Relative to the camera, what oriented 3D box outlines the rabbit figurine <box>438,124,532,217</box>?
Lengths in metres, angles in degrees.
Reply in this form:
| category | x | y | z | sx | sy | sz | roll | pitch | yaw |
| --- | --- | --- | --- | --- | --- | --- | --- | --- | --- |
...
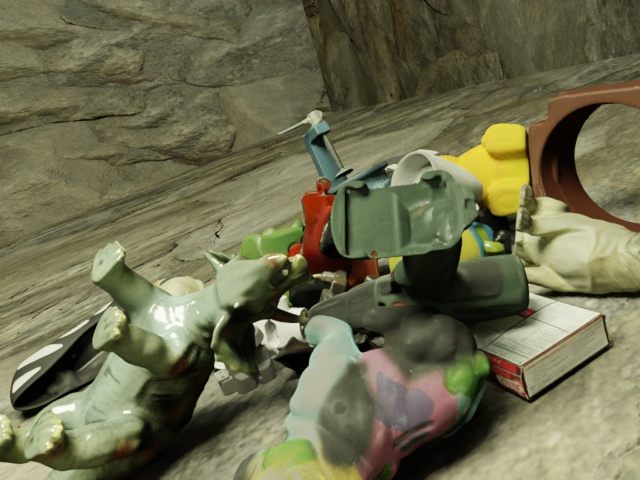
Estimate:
| category | x | y | z | sx | sy | sz | roll | pitch | yaw |
| --- | --- | --- | --- | --- | --- | --- | --- | --- | --- |
| rabbit figurine | 0.227 | -0.103 | 0.792 | 0.173 | 0.121 | 0.162 | -7 | 12 | 27 |

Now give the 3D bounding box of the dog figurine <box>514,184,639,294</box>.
| category | x | y | z | sx | sy | sz | roll | pitch | yaw |
| --- | --- | --- | --- | --- | --- | --- | --- | --- | --- |
| dog figurine | 0.322 | 0.008 | 0.612 | 0.191 | 0.121 | 0.172 | 5 | 28 | 19 |

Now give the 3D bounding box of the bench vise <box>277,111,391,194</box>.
| category | x | y | z | sx | sy | sz | roll | pitch | yaw |
| --- | --- | --- | --- | --- | --- | --- | --- | --- | --- |
| bench vise | 0.033 | -0.091 | 0.877 | 0.129 | 0.240 | 0.224 | -29 | 2 | -24 |

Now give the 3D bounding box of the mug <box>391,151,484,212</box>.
| category | x | y | z | sx | sy | sz | roll | pitch | yaw |
| --- | --- | --- | --- | --- | --- | --- | --- | --- | --- |
| mug | 0.164 | -0.062 | 0.689 | 0.107 | 0.080 | 0.110 | 3 | 26 | -34 |

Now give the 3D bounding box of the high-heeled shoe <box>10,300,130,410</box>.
| category | x | y | z | sx | sy | sz | roll | pitch | yaw |
| --- | --- | --- | --- | --- | --- | --- | --- | --- | --- |
| high-heeled shoe | -0.297 | 0.152 | 0.739 | 0.249 | 0.086 | 0.145 | -20 | 20 | 5 |

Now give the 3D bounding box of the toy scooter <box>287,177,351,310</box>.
| category | x | y | z | sx | sy | sz | roll | pitch | yaw |
| --- | --- | --- | --- | --- | --- | --- | --- | --- | --- |
| toy scooter | -0.001 | -0.002 | 0.703 | 0.075 | 0.183 | 0.135 | 5 | 50 | -16 |

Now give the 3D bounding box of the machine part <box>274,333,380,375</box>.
| category | x | y | z | sx | sy | sz | roll | pitch | yaw |
| --- | --- | --- | --- | --- | --- | --- | --- | --- | --- |
| machine part | 0.015 | 0.122 | 0.567 | 0.139 | 0.084 | 0.039 | -11 | 53 | 45 |

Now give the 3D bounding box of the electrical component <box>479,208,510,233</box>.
| category | x | y | z | sx | sy | sz | roll | pitch | yaw |
| --- | --- | --- | --- | --- | --- | --- | --- | --- | --- |
| electrical component | 0.268 | -0.042 | 0.855 | 0.119 | 0.047 | 0.075 | -18 | 18 | -5 |

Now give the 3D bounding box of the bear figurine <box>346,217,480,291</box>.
| category | x | y | z | sx | sy | sz | roll | pitch | yaw |
| --- | --- | --- | --- | --- | --- | --- | --- | --- | --- |
| bear figurine | 0.122 | 0.013 | 0.760 | 0.196 | 0.132 | 0.120 | 6 | -12 | -16 |

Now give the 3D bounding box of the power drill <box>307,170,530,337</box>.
| category | x | y | z | sx | sy | sz | roll | pitch | yaw |
| --- | --- | --- | --- | --- | --- | --- | --- | --- | --- |
| power drill | 0.072 | 0.033 | 0.496 | 0.232 | 0.207 | 0.086 | -7 | 52 | 15 |

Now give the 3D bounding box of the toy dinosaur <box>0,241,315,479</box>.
| category | x | y | z | sx | sy | sz | roll | pitch | yaw |
| --- | --- | --- | --- | --- | --- | --- | --- | --- | --- |
| toy dinosaur | -0.172 | 0.147 | 0.516 | 0.404 | 0.192 | 0.131 | -53 | 42 | 3 |

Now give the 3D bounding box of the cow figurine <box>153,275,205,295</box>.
| category | x | y | z | sx | sy | sz | roll | pitch | yaw |
| --- | --- | --- | --- | --- | --- | --- | --- | --- | --- |
| cow figurine | -0.203 | 0.128 | 0.669 | 0.127 | 0.085 | 0.195 | -29 | 28 | 49 |

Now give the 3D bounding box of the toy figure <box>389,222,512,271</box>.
| category | x | y | z | sx | sy | sz | roll | pitch | yaw |
| --- | --- | --- | --- | --- | --- | --- | --- | --- | --- |
| toy figure | 0.166 | 0.019 | 0.661 | 0.180 | 0.082 | 0.089 | 3 | 36 | -32 |

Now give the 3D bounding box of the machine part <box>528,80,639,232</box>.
| category | x | y | z | sx | sy | sz | roll | pitch | yaw |
| --- | --- | --- | --- | --- | --- | --- | --- | --- | --- |
| machine part | 0.367 | -0.088 | 0.651 | 0.087 | 0.201 | 0.201 | -22 | 18 | -30 |

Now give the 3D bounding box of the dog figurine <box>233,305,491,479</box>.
| category | x | y | z | sx | sy | sz | roll | pitch | yaw |
| --- | --- | --- | --- | --- | --- | --- | --- | --- | --- |
| dog figurine | 0.037 | 0.151 | 0.402 | 0.192 | 0.108 | 0.219 | -9 | 23 | 15 |

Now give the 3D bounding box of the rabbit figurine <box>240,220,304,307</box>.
| category | x | y | z | sx | sy | sz | roll | pitch | yaw |
| --- | --- | --- | --- | --- | --- | --- | --- | --- | --- |
| rabbit figurine | -0.069 | 0.030 | 0.843 | 0.159 | 0.121 | 0.170 | -38 | 12 | -34 |

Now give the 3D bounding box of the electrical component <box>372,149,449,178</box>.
| category | x | y | z | sx | sy | sz | roll | pitch | yaw |
| --- | --- | --- | --- | --- | --- | --- | --- | --- | --- |
| electrical component | 0.156 | -0.118 | 0.977 | 0.134 | 0.058 | 0.115 | -21 | 17 | -10 |

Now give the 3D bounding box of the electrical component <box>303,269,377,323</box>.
| category | x | y | z | sx | sy | sz | roll | pitch | yaw |
| --- | --- | --- | --- | --- | --- | --- | --- | --- | --- |
| electrical component | 0.021 | 0.082 | 0.640 | 0.078 | 0.102 | 0.045 | 4 | 23 | -8 |
